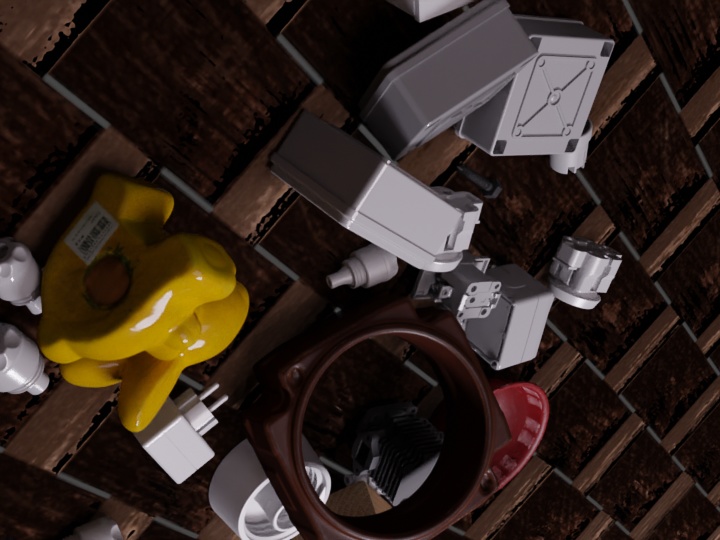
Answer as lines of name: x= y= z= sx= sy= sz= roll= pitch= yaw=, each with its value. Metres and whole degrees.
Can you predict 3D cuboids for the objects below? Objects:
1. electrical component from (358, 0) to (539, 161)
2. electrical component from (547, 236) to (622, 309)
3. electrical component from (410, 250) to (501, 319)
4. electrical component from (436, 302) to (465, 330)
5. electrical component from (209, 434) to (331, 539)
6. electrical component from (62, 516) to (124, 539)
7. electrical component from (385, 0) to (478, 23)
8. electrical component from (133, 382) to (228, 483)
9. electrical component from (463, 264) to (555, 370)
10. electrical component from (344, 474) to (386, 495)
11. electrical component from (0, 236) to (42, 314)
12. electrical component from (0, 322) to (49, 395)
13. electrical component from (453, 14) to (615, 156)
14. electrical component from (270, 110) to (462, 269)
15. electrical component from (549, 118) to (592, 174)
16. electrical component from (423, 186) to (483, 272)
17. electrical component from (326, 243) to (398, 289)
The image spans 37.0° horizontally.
electrical component: x=0.063 y=-0.141 z=0.808 sx=0.109 sy=0.056 sz=0.109 roll=-34 pitch=180 yaw=-14
electrical component: x=0.225 y=0.003 z=1.096 sx=0.078 sy=0.058 sz=0.057 roll=3 pitch=115 yaw=-42
electrical component: x=0.091 y=0.013 z=0.985 sx=0.081 sy=0.064 sz=0.042 roll=-3 pitch=123 yaw=-39
electrical component: x=0.079 y=0.051 z=1.018 sx=0.062 sy=0.043 sz=0.043 roll=-39 pitch=138 yaw=-12
electrical component: x=-0.077 y=0.205 z=0.989 sx=0.108 sy=0.060 sz=0.108 roll=-22 pitch=132 yaw=-27
electrical component: x=-0.230 y=0.234 z=0.896 sx=0.062 sy=0.043 sz=0.043 roll=-18 pitch=130 yaw=-28
electrical component: x=0.083 y=-0.252 z=0.778 sx=0.150 sy=0.062 sz=0.089 roll=-26 pitch=134 yaw=-23
electrical component: x=-0.143 y=0.122 z=0.881 sx=0.077 sy=0.047 sz=0.065 roll=-39 pitch=138 yaw=-11
electrical component: x=0.145 y=0.050 z=1.059 sx=0.061 sy=0.062 sz=0.096 roll=-13 pitch=128 yaw=-33
electrical component: x=0.011 y=0.211 z=1.088 sx=0.061 sy=0.035 sz=0.035 roll=5 pitch=117 yaw=-40
electrical component: x=-0.231 y=0.008 z=0.729 sx=0.035 sy=0.035 sz=0.061 roll=-36 pitch=140 yaw=-14
electrical component: x=-0.244 y=0.067 z=0.757 sx=0.043 sy=0.043 sz=0.062 roll=-43 pitch=140 yaw=-6
electrical component: x=0.146 y=-0.156 z=0.909 sx=0.109 sy=0.056 sz=0.108 roll=-6 pitch=124 yaw=-37
electrical component: x=0.004 y=-0.061 z=0.821 sx=0.109 sy=0.109 sz=0.056 roll=27 pitch=98 yaw=-48
electrical component: x=0.193 y=-0.117 z=0.992 sx=0.040 sy=0.040 sz=0.046 roll=-30 pitch=142 yaw=-19
electrical component: x=0.065 y=-0.035 z=0.932 sx=0.078 sy=0.058 sz=0.057 roll=-8 pitch=122 yaw=-36
electrical component: x=0.000 y=0.000 z=0.920 sx=0.061 sy=0.035 sz=0.035 roll=-22 pitch=132 yaw=-23
